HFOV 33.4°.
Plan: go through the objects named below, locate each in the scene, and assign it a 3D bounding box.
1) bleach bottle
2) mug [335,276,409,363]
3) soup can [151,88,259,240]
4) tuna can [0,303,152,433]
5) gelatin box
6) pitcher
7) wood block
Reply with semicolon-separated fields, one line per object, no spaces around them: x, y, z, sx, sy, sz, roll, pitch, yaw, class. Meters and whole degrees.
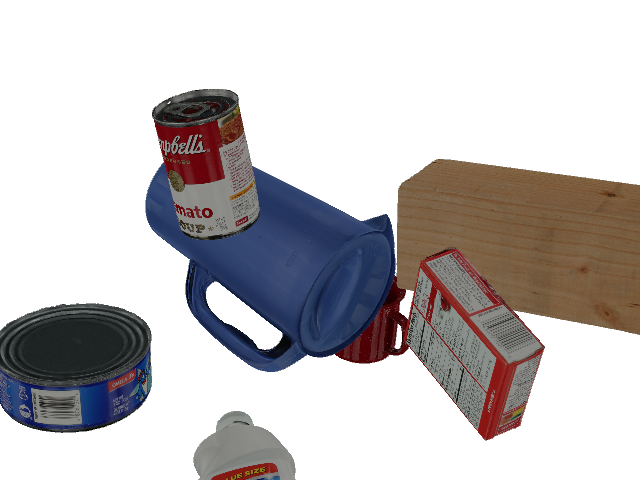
-0.059;0.211;0.750;0.102;0.068;0.251;-6;30;-6;bleach bottle
0.058;0.092;1.228;0.117;0.081;0.093;26;36;34;mug
-0.089;-0.060;0.842;0.068;0.102;0.068;-7;29;4;soup can
-0.136;0.069;0.590;0.086;0.034;0.086;1;25;-1;tuna can
0.087;0.059;0.622;0.030;0.073;0.089;-20;50;-22;gelatin box
-0.062;0.008;1.032;0.243;0.145;0.148;31;32;32;pitcher
0.172;0.000;0.840;0.206;0.090;0.090;10;23;27;wood block
